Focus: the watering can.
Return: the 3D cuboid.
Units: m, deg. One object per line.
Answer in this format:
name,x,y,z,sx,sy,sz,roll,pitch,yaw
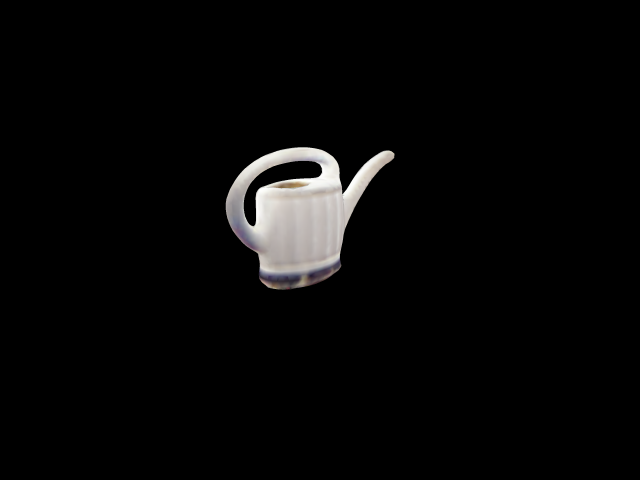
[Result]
watering can,0.003,-0.043,0.850,0.350,0.222,0.104,-12,18,-38
